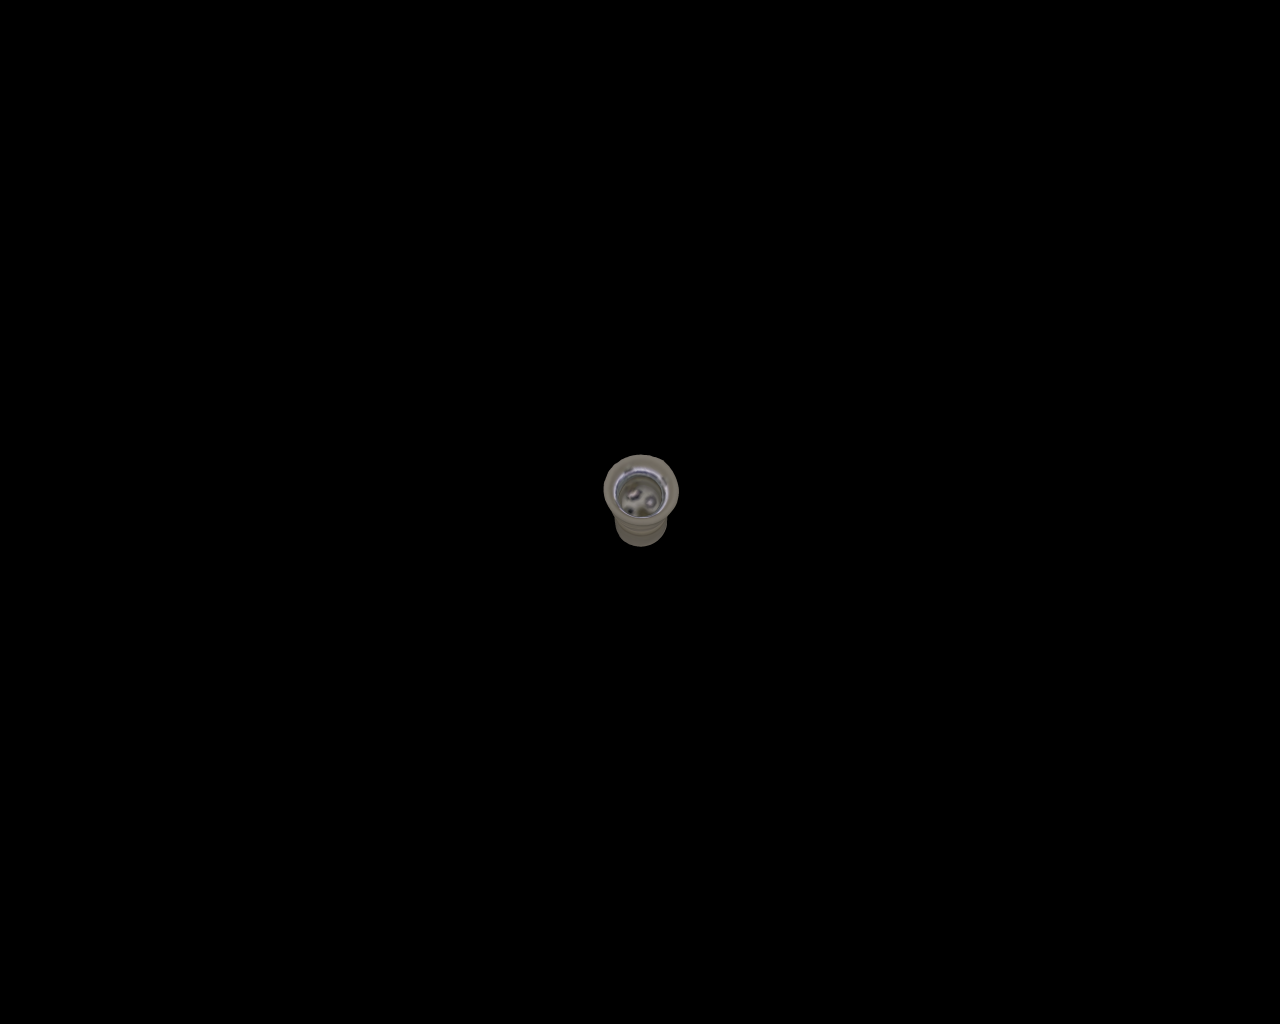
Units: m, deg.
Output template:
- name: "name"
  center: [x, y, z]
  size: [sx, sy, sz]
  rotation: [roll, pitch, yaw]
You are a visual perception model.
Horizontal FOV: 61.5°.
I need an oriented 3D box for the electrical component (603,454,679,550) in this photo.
- name: "electrical component"
  center: [0.001, -0.003, 0.650]
  size: [0.044, 0.044, 0.065]
  rotation: [0, -20, 0]
